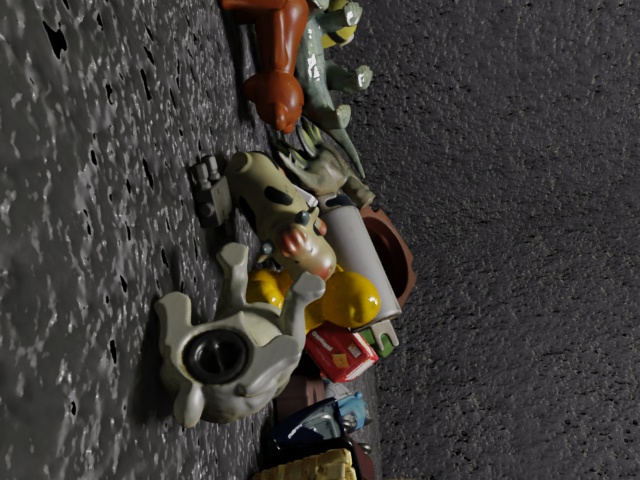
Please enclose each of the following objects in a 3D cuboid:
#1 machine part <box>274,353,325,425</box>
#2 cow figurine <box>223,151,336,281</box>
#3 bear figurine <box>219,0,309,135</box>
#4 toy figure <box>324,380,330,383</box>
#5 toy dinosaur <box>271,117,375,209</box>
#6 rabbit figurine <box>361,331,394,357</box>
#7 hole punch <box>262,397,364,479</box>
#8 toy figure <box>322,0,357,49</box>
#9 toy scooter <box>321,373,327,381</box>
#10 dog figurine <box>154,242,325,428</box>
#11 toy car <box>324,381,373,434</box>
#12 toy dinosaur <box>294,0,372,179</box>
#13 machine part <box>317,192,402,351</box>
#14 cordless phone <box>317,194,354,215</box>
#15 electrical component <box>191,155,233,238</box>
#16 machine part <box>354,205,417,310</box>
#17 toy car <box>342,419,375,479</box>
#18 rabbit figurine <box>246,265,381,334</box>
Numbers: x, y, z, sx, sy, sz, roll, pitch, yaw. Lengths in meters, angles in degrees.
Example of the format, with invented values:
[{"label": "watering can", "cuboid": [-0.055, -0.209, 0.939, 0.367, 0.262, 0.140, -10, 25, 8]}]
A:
[{"label": "machine part", "cuboid": [-0.025, 0.256, 0.813, 0.179, 0.056, 0.179, -9, 91, -84]}, {"label": "cow figurine", "cuboid": [-0.046, -0.028, 0.614, 0.195, 0.085, 0.127, 53, 6, 27]}, {"label": "bear figurine", "cuboid": [-0.080, -0.258, 0.780, 0.120, 0.132, 0.195, -55, 155, -77]}, {"label": "toy figure", "cuboid": [0.018, 0.241, 1.122, 0.064, 0.058, 0.154, 76, 9, -55]}, {"label": "toy dinosaur", "cuboid": [0.000, -0.121, 0.982, 0.198, 0.105, 0.471, 49, 9, -7]}, {"label": "rabbit figurine", "cuboid": [0.063, 0.212, 1.227, 0.159, 0.170, 0.121, 29, -42, 45]}, {"label": "hole punch", "cuboid": [-0.010, 0.276, 0.688, 0.092, 0.116, 0.142, -103, 180, -65]}, {"label": "toy figure", "cuboid": [-0.019, -0.388, 1.002, 0.089, 0.180, 0.082, -48, 128, -77]}, {"label": "toy scooter", "cuboid": [0.012, 0.195, 1.056, 0.184, 0.075, 0.135, -107, -154, -53]}, {"label": "dog figurine", "cuboid": [-0.074, 0.124, 0.485, 0.172, 0.121, 0.190, -43, 153, -39]}, {"label": "toy car", "cuboid": [0.023, 0.318, 0.999, 0.103, 0.109, 0.161, 62, 12, 22]}, {"label": "toy dinosaur", "cuboid": [-0.023, -0.302, 0.906, 0.131, 0.192, 0.404, -23, 117, -38]}, {"label": "machine part", "cuboid": [0.048, 0.041, 0.763, 0.079, 0.079, 0.243, 55, 13, -74]}, {"label": "cordless phone", "cuboid": [-0.001, -0.004, 0.914, 0.088, 0.147, 0.184, 61, 0, 5]}, {"label": "electrical component", "cuboid": [-0.113, -0.040, 0.569, 0.063, 0.021, 0.093, -78, 160, -67]}, {"label": "machine part", "cuboid": [0.090, 0.047, 1.061, 0.201, 0.087, 0.201, 53, 41, -12]}, {"label": "toy car", "cuboid": [0.051, 0.365, 0.890, 0.201, 0.053, 0.089, 59, 23, -50]}, {"label": "rabbit figurine", "cuboid": [-0.009, 0.082, 0.667, 0.162, 0.173, 0.121, -50, 128, -74]}]
